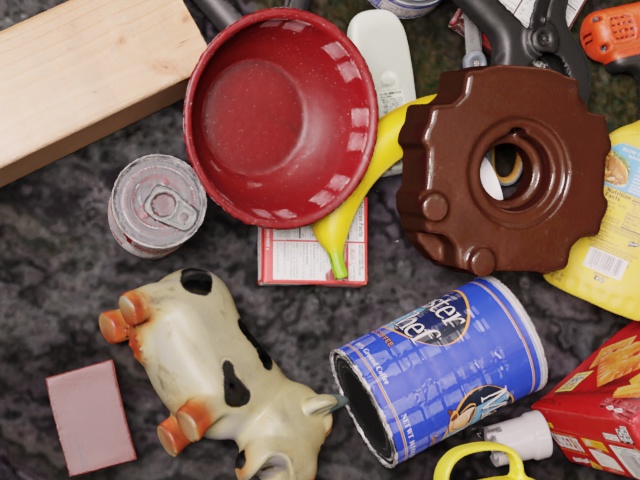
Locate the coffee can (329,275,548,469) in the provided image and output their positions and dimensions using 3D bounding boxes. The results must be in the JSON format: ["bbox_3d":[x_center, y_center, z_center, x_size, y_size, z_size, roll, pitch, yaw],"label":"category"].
[{"bbox_3d":[0.093,0.102,0.842,0.140,0.103,0.103,-25,90,-14],"label":"coffee can"}]

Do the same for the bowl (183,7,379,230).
[{"bbox_3d":[-0.037,-0.091,0.799,0.161,0.055,0.162,-5,100,-29],"label":"bowl"}]

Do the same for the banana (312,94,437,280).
[{"bbox_3d":[0.055,-0.062,0.853,0.069,0.037,0.197,45,81,-16],"label":"banana"}]

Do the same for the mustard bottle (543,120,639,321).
[{"bbox_3d":[0.264,-0.037,0.881,0.096,0.058,0.192,25,101,22],"label":"mustard bottle"}]

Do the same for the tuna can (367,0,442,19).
[{"bbox_3d":[0.075,-0.235,0.909,0.086,0.034,0.086,1,84,-12],"label":"tuna can"}]

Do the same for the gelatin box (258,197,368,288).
[{"bbox_3d":[-0.006,0.001,0.869,0.089,0.030,0.073,1,82,-13],"label":"gelatin box"}]

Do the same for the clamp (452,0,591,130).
[{"bbox_3d":[0.181,-0.171,0.885,0.164,0.036,0.210,-26,100,-21],"label":"clamp"}]

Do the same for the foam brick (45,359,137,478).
[{"bbox_3d":[-0.173,0.134,0.807,0.053,0.051,0.078,-13,87,-13],"label":"foam brick"}]

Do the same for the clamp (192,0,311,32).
[{"bbox_3d":[-0.052,-0.158,0.870,0.120,0.039,0.171,-4,85,-11],"label":"clamp"}]

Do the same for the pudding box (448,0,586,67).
[{"bbox_3d":[0.178,-0.208,0.927,0.090,0.039,0.113,33,81,-9],"label":"pudding box"}]

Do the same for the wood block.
[{"bbox_3d":[-0.195,-0.119,0.809,0.206,0.091,0.090,-29,91,-13],"label":"wood block"}]

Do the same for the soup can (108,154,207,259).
[{"bbox_3d":[-0.125,-0.022,0.807,0.068,0.102,0.068,1,84,-12],"label":"soup can"}]

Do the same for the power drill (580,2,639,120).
[{"bbox_3d":[0.336,-0.131,0.946,0.184,0.057,0.187,-13,85,-10],"label":"power drill"}]

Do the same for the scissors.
[{"bbox_3d":[0.114,-0.134,0.895,0.096,0.016,0.202,-23,103,-6],"label":"scissors"}]

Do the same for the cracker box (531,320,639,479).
[{"bbox_3d":[0.295,0.097,0.857,0.213,0.164,0.072,-38,95,-13],"label":"cracker box"}]
